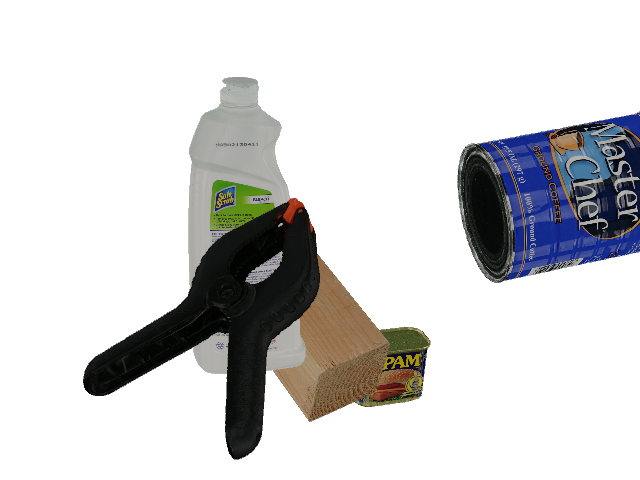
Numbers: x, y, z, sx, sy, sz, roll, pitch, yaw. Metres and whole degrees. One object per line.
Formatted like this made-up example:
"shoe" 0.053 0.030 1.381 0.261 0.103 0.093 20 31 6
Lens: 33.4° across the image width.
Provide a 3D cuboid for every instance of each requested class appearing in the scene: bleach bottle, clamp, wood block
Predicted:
"bleach bottle" -0.061 -0.013 0.908 0.102 0.251 0.068 -4 21 -16
"clamp" -0.046 0.049 0.630 0.120 0.171 0.039 29 -24 28
"wood block" -0.024 0.081 1.161 0.090 0.090 0.206 -20 53 -27

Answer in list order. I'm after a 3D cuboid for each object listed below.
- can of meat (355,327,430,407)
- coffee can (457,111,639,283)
"can of meat" 0.089 0.167 1.403 0.102 0.084 0.057 -4 25 -19
"coffee can" 0.183 -0.032 0.776 0.140 0.103 0.103 -11 2 -9
